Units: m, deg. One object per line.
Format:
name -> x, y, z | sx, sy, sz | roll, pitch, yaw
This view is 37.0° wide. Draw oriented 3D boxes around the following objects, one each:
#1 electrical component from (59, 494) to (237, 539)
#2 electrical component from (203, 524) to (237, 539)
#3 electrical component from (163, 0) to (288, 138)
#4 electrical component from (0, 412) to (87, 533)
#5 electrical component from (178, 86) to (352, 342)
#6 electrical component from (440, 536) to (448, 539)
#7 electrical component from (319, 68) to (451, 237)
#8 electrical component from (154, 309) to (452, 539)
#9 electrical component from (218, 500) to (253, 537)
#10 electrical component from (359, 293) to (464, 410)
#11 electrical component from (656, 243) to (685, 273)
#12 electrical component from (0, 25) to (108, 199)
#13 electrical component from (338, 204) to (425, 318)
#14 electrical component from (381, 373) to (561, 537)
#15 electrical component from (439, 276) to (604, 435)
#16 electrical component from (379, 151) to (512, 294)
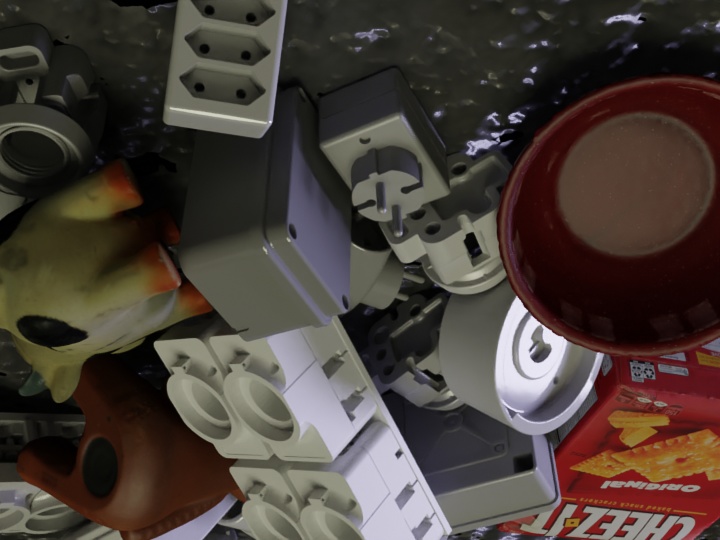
electrical component -> -0.164, 0.195, 0.809 | 0.109, 0.109, 0.056 | -31, 96, 29
electrical component -> -0.125, 0.248, 0.931 | 0.040, 0.040, 0.078 | 1, 139, -4
electrical component -> -0.064, -0.105, 0.502 | 0.047, 0.083, 0.076 | 7, 177, -11
electrical component -> -0.264, 0.148, 0.755 | 0.150, 0.061, 0.089 | 9, 141, -41
electrical component -> -0.044, -0.030, 0.554 | 0.057, 0.113, 0.078 | -15, 138, 19
electrical component -> -0.001, 0.201, 0.873 | 0.138, 0.052, 0.074 | 28, 130, -32
electrical component -> 0.014, -0.051, 0.559 | 0.047, 0.076, 0.065 | -19, 136, 19
electrical component -> -0.037, 0.105, 0.655 | 0.105, 0.060, 0.186 | -7, 118, 44
electrical component -> -0.087, 0.196, 0.872 | 0.044, 0.044, 0.065 | -20, 141, 19
electrical component -> 0.045, 0.057, 0.702 | 0.078, 0.058, 0.057 | -38, 130, 19
electrical component -> 0.183, 0.011, 0.667 | 0.079, 0.044, 0.077 | -30, 132, 28
electrical component -> -0.161, -0.073, 0.540 | 0.058, 0.057, 0.078 | -8, 139, 6
electrical component -> 0.000, 0.000, 0.643 | 0.079, 0.044, 0.077 | 19, 135, -23
electrical component -> 0.073, 0.117, 0.736 | 0.109, 0.108, 0.056 | -18, 134, 17
electrical component -> 0.094, 0.040, 0.653 | 0.060, 0.108, 0.108 | 15, 158, 45
electrical component -> 0.057, -0.023, 0.607 | 0.078, 0.058, 0.057 | -31, 137, 0
